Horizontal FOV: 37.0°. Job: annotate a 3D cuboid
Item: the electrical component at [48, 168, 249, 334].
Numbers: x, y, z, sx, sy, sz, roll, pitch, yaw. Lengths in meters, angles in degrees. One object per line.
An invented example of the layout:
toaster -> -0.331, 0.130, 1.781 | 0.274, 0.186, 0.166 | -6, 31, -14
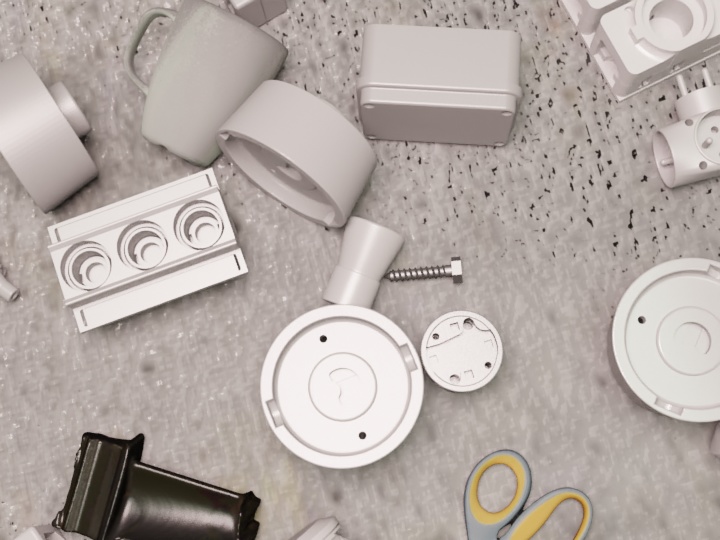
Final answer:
electrical component -> -0.146, -0.011, 0.757 | 0.121, 0.063, 0.078 | -20, 79, -1

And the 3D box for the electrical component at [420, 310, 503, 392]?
electrical component -> 0.069, 0.058, 0.741 | 0.055, 0.047, 0.055 | 0, 79, 3

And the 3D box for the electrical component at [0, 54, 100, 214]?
electrical component -> -0.226, -0.100, 0.758 | 0.060, 0.108, 0.108 | -33, 79, -10

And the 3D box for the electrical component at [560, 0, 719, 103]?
electrical component -> 0.250, -0.216, 0.780 | 0.186, 0.060, 0.105 | -26, 79, -3

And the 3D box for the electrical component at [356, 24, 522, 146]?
electrical component -> 0.056, -0.129, 0.763 | 0.113, 0.078, 0.057 | 4, 76, 3

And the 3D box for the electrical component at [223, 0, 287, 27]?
electrical component -> -0.073, -0.229, 0.804 | 0.077, 0.047, 0.065 | -31, 79, -4

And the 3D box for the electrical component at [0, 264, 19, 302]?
electrical component -> -0.273, 0.001, 0.775 | 0.061, 0.035, 0.035 | 34, 82, 6

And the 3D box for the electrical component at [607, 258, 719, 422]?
electrical component -> 0.220, 0.050, 0.729 | 0.108, 0.060, 0.108 | -1, 79, 3

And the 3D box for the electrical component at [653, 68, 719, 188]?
electrical component -> 0.248, -0.105, 0.766 | 0.077, 0.044, 0.079 | -14, 79, 0

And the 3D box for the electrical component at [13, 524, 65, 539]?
electrical component -> -0.220, 0.227, 0.722 | 0.076, 0.047, 0.083 | -37, 80, -5

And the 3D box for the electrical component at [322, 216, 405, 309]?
electrical component -> 0.000, 0.000, 0.760 | 0.044, 0.044, 0.065 | 21, 85, 6

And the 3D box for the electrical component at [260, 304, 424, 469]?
electrical component -> -0.011, 0.081, 0.734 | 0.108, 0.060, 0.108 | 0, 79, 3

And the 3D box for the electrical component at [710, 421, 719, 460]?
electrical component -> 0.275, 0.105, 0.707 | 0.051, 0.080, 0.080 | 42, 84, 4

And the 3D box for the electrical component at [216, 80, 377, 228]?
electrical component -> -0.039, -0.086, 0.746 | 0.108, 0.108, 0.060 | 32, 76, 8

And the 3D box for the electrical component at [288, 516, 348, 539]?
electrical component -> -0.036, 0.202, 0.703 | 0.080, 0.080, 0.051 | -38, 85, -5
